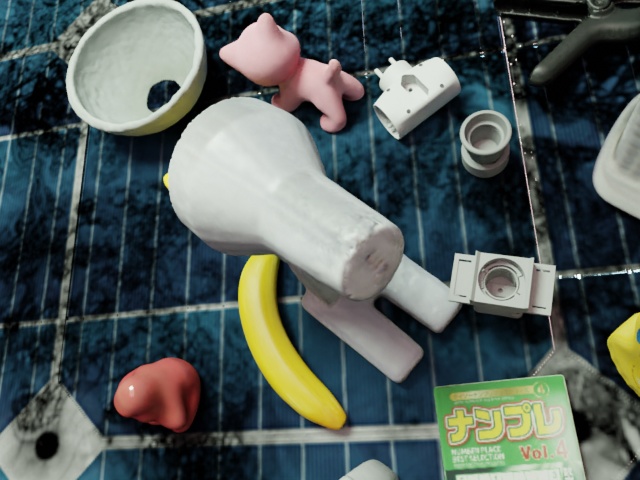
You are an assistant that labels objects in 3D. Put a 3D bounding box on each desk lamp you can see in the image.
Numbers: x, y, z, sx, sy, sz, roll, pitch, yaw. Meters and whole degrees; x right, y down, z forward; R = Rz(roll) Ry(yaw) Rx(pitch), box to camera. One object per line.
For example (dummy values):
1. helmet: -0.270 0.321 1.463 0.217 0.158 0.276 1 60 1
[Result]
1. desk lamp: 0.004 0.002 0.456 0.202 0.214 0.118 36 84 23

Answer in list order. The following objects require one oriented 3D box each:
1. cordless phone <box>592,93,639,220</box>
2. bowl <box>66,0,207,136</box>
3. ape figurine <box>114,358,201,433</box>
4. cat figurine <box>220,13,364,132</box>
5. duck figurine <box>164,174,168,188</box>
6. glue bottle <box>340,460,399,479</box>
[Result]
1. cordless phone: 0.293 -0.072 0.418 0.147 0.185 0.094 28 81 22
2. bowl: -0.194 -0.183 0.648 0.167 0.075 0.167 -5 71 14
3. ape figurine: -0.152 0.142 0.518 0.077 0.092 0.076 41 86 23
4. cat figurine: -0.029 -0.176 0.578 0.127 0.118 0.067 21 79 21
5. duck figurine: -0.109 -0.072 0.582 0.104 0.086 0.077 -31 67 3
6. glue bottle: 0.016 0.198 0.409 0.037 0.173 0.078 31 82 23
